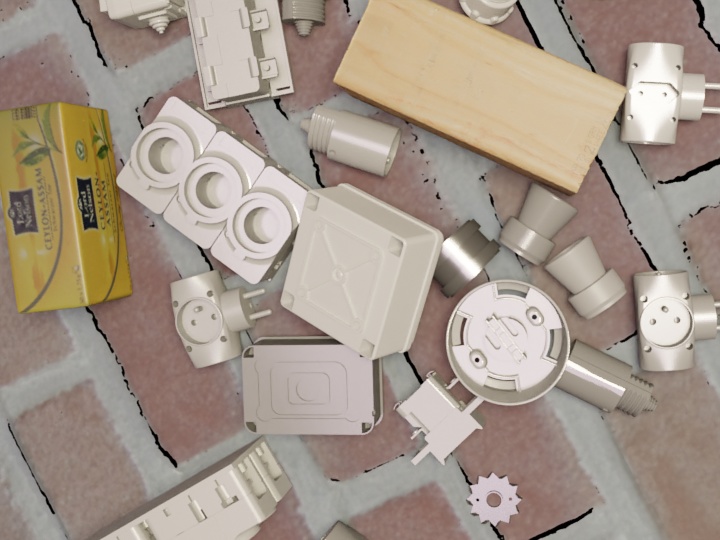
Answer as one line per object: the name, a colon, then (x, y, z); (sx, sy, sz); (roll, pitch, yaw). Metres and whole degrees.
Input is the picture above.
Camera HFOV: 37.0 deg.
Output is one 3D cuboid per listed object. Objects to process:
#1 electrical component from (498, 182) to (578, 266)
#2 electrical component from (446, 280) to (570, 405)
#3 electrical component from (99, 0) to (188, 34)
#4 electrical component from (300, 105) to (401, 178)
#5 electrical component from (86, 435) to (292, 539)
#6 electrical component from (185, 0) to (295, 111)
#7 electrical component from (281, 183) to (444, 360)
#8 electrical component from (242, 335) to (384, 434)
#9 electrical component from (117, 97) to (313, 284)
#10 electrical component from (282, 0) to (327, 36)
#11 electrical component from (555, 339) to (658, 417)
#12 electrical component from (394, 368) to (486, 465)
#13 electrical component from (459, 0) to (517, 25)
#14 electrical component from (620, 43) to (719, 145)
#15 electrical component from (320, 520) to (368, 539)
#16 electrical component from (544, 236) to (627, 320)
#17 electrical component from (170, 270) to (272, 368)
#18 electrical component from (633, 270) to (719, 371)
electrical component: (0.145, -0.037, 0.879); (0.045, 0.045, 0.055); (33, 99, 6)
electrical component: (0.121, 0.056, 0.879); (0.099, 0.064, 0.099); (1, 94, 9)
electrical component: (-0.187, -0.245, 0.910); (0.061, 0.062, 0.096); (-12, 92, 10)
electrical component: (-0.011, -0.110, 0.899); (0.081, 0.043, 0.043); (19, 97, 8)
electrical component: (-0.156, 0.222, 0.915); (0.186, 0.105, 0.060); (-31, 89, 10)
electrical component: (-0.107, -0.202, 0.899); (0.079, 0.063, 0.121); (-10, 92, 10)
electrical component: (0.000, 0.000, 0.869); (0.109, 0.056, 0.108); (29, 116, 32)
electrical component: (-0.039, 0.096, 0.912); (0.113, 0.057, 0.078); (-1, 94, 9)
electrical component: (-0.118, -0.067, 0.911); (0.150, 0.062, 0.089); (36, 99, 5)
electrical component: (-0.047, -0.236, 0.896); (0.043, 0.043, 0.081); (1, 94, 9)
electrical component: (0.204, 0.093, 0.879); (0.081, 0.043, 0.043); (26, 98, 7)
electrical component: (0.067, 0.122, 0.905); (0.081, 0.042, 0.064); (-45, 83, 9)
electrical component: (0.109, -0.228, 0.859); (0.048, 0.062, 0.048); (3, 78, -13)
electrical component: (0.250, -0.138, 0.855); (0.079, 0.043, 0.077); (5, 95, 9)
electrical component: (-0.016, 0.271, 0.927); (0.077, 0.043, 0.079); (42, 99, 4)
electrical component: (0.184, 0.006, 0.875); (0.045, 0.045, 0.055); (-36, 88, 10)
electrical component: (-0.116, 0.037, 0.926); (0.079, 0.044, 0.077); (-16, 91, 10)
electrical component: (0.263, 0.039, 0.865); (0.079, 0.044, 0.077); (-5, 93, 9)
